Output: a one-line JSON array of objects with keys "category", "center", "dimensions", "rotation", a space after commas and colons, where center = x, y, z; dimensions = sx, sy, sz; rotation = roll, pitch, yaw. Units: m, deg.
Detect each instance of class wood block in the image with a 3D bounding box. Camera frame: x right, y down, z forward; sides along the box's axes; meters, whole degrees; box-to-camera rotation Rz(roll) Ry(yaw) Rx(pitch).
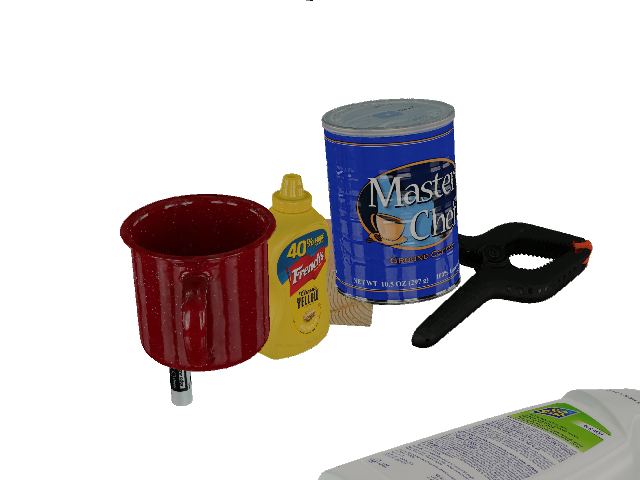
[{"category": "wood block", "center": [0.041, 0.045, 1.650], "dimensions": [0.091, 0.090, 0.206], "rotation": [3, 23, 4]}]

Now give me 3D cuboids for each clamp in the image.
[{"category": "clamp", "center": [0.162, 0.033, 1.026], "dimensions": [0.210, 0.164, 0.036], "rotation": [-2, -43, -5]}]

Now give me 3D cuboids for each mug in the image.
[{"category": "mug", "center": [-0.071, 0.032, 0.644], "dimensions": [0.093, 0.081, 0.117], "rotation": [-3, 26, -4]}]

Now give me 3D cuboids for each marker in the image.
[{"category": "marker", "center": [-0.126, 0.089, 0.936], "dimensions": [0.020, 0.121, 0.020], "rotation": [-1, 23, 0]}]

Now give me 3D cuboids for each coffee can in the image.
[{"category": "coffee can", "center": [0.057, -0.033, 0.843], "dimensions": [0.103, 0.140, 0.103], "rotation": [-4, 19, 1]}]

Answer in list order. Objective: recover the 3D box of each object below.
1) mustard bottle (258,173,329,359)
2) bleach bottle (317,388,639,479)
[{"category": "mustard bottle", "center": [-0.030, 0.023, 1.118], "dimensions": [0.058, 0.192, 0.096], "rotation": [21, 30, 39]}, {"category": "bleach bottle", "center": [0.124, 0.133, 0.590], "dimensions": [0.250, 0.068, 0.103], "rotation": [-12, 23, -33]}]
